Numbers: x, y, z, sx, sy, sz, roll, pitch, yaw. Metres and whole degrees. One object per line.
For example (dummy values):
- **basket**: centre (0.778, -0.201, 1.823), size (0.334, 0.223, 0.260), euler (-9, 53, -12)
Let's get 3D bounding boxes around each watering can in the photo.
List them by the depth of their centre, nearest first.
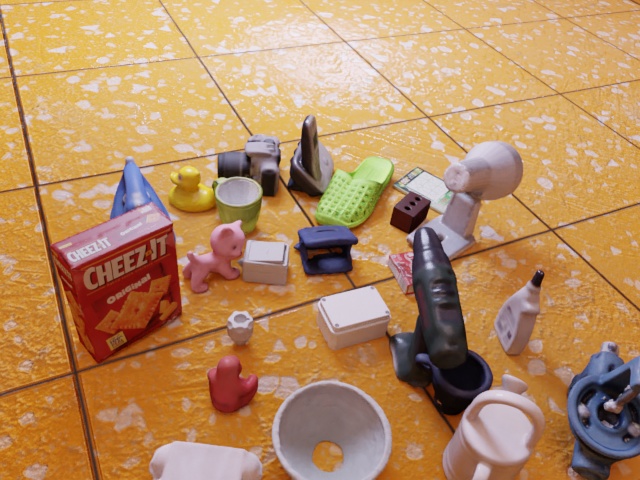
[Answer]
- **watering can**: centre (0.239, 0.261, 0.781), size (0.101, 0.194, 0.173), euler (9, 42, 1)

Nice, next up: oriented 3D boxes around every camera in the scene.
- **camera**: centre (-0.156, -0.177, 1.267), size (0.137, 0.101, 0.143), euler (1, 43, -8)

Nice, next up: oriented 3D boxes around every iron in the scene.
- **iron**: centre (-0.354, -0.082, 1.102), size (0.119, 0.141, 0.257), euler (-10, 45, -19)

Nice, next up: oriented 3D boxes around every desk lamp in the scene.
- **desk lamp**: centre (0.294, -0.083, 1.150), size (0.204, 0.213, 0.117), euler (-29, 54, -34)

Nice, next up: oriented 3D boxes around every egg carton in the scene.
- **egg carton**: centre (-0.152, 0.323, 0.745), size (0.150, 0.069, 0.107), euler (7, 42, -2)

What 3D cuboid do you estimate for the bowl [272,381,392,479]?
- **bowl**: centre (0.014, 0.289, 0.805), size (0.167, 0.075, 0.167), euler (4, 42, -4)

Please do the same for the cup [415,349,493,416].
- **cup**: centre (0.197, 0.224, 0.888), size (0.117, 0.095, 0.092), euler (18, 43, 11)

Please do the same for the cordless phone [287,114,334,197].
- **cordless phone**: centre (-0.013, -0.204, 1.255), size (0.094, 0.185, 0.147), euler (10, 42, 3)

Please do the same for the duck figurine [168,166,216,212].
- **duck figurine**: centre (-0.264, -0.112, 1.190), size (0.104, 0.086, 0.077), euler (10, 42, 3)

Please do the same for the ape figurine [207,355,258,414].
- **ape figurine**: centre (-0.134, 0.208, 0.856), size (0.077, 0.092, 0.076), euler (23, 44, 16)

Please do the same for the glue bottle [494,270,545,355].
- **glue bottle**: centre (0.345, 0.115, 0.971), size (0.037, 0.173, 0.078), euler (0, 43, -8)

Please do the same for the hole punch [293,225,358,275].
- **hole punch**: centre (0.010, 0.004, 1.102), size (0.109, 0.091, 0.101), euler (-4, 44, -13)

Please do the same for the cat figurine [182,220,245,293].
- **cat figurine**: centre (-0.186, 0.019, 1.036), size (0.128, 0.118, 0.067), euler (-25, 51, -31)

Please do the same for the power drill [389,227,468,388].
- **power drill**: centre (0.168, 0.124, 0.909), size (0.075, 0.208, 0.229), euler (0, 43, -8)

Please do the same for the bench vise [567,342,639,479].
- **bench vise**: centre (0.422, 0.215, 0.840), size (0.121, 0.220, 0.207), euler (7, 42, -1)
